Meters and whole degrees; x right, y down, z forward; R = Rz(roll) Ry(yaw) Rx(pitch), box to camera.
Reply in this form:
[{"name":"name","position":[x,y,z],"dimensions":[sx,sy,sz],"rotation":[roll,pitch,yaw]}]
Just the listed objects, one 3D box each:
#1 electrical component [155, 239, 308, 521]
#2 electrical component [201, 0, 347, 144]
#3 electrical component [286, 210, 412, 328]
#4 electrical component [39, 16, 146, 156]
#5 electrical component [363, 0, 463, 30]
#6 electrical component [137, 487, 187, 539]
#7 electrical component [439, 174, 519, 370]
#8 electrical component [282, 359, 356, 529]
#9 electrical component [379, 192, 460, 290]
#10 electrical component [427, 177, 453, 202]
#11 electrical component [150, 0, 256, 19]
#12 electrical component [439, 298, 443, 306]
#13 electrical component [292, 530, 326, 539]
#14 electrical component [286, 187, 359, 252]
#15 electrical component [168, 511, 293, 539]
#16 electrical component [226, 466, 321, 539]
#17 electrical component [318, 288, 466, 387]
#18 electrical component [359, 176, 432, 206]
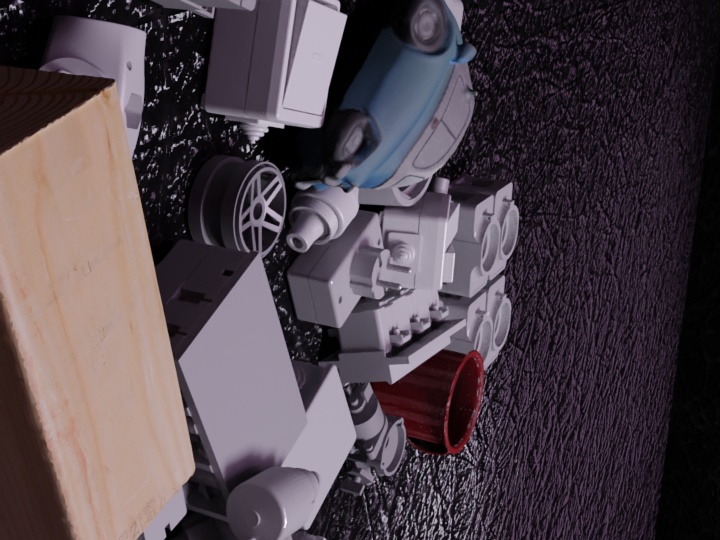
[{"name":"electrical component","position":[-0.091,0.067,0.640],"dimensions":[0.089,0.062,0.150],"rotation":[-57,148,-39]},{"name":"electrical component","position":[-0.051,-0.123,0.648],"dimensions":[0.062,0.061,0.096],"rotation":[-5,104,-65]},{"name":"electrical component","position":[0.000,0.000,0.794],"dimensions":[0.083,0.076,0.047],"rotation":[-56,148,-41]},{"name":"electrical component","position":[-0.130,-0.078,0.498],"dimensions":[0.079,0.043,0.077],"rotation":[-85,-176,-85]},{"name":"electrical component","position":[0.040,-0.192,0.826],"dimensions":[0.095,0.054,0.059],"rotation":[-11,110,-64]},{"name":"electrical component","position":[-0.140,0.129,0.574],"dimensions":[0.089,0.050,0.055],"rotation":[-47,141,-49]},{"name":"electrical component","position":[0.105,0.012,1.048],"dimensions":[0.105,0.060,0.186],"rotation":[-33,129,-58]},{"name":"electrical component","position":[-0.049,0.122,0.773],"dimensions":[0.099,0.048,0.099],"rotation":[-59,149,-37]},{"name":"electrical component","position":[0.047,-0.024,0.871],"dimensions":[0.096,0.061,0.061],"rotation":[-70,164,-71]},{"name":"electrical component","position":[0.065,-0.051,0.954],"dimensions":[0.043,0.043,0.062],"rotation":[19,82,-66]},{"name":"electrical component","position":[-0.078,-0.198,0.553],"dimensions":[0.079,0.063,0.121],"rotation":[4,96,-66]},{"name":"electrical component","position":[0.059,0.055,0.999],"dimensions":[0.035,0.035,0.061],"rotation":[-41,138,-54]},{"name":"electrical component","position":[-0.070,0.268,0.773],"dimensions":[0.150,0.062,0.089],"rotation":[-65,152,-28]},{"name":"electrical component","position":[-0.030,-0.038,0.753],"dimensions":[0.062,0.043,0.043],"rotation":[-56,147,-39]},{"name":"electrical component","position":[-0.091,0.167,0.682],"dimensions":[0.076,0.083,0.047],"rotation":[-22,130,-16]},{"name":"electrical component","position":[-0.046,0.136,0.639],"dimensions":[0.078,0.040,0.040],"rotation":[-16,114,-63]},{"name":"electrical component","position":[0.027,0.047,0.878],"dimensions":[0.121,0.079,0.063],"rotation":[-24,106,-61]},{"name":"electrical component","position":[0.028,-0.100,0.831],"dimensions":[0.108,0.060,0.108],"rotation":[-38,134,-55]}]
